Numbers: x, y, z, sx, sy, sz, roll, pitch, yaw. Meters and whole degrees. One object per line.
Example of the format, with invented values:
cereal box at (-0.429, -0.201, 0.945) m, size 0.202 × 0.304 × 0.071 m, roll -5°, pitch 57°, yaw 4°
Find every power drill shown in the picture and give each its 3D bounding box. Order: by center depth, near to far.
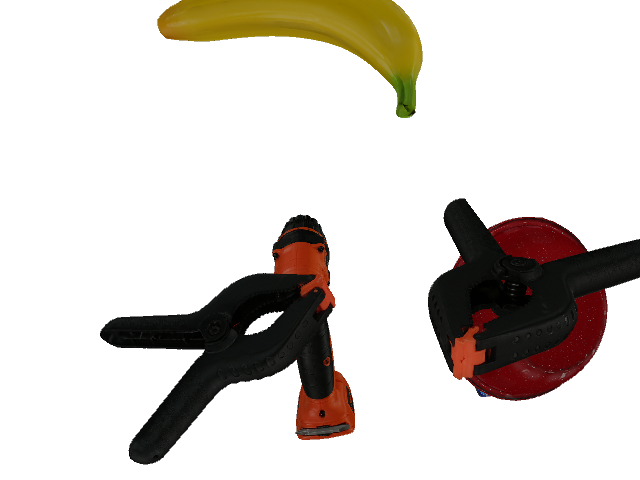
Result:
power drill at (-0.009, 0.080, 1.022) m, size 0.057 × 0.187 × 0.184 m, roll -9°, pitch 19°, yaw 5°

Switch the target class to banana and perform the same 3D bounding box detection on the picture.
banana at (-0.012, -0.131, 0.644) m, size 0.198 × 0.069 × 0.037 m, roll 22°, pitch -31°, yaw 32°

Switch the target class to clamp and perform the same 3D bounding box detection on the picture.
clamp at (0.122, 0.026, 0.711) m, size 0.165 × 0.036 × 0.209 m, roll 15°, pitch 30°, yaw 31°
clamp at (-0.069, 0.079, 0.725) m, size 0.171 × 0.120 × 0.039 m, roll -22°, pitch -35°, yaw 10°

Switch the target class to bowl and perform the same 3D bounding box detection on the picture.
bowl at (0.186, 0.062, 0.903) m, size 0.161 × 0.162 × 0.055 m, roll 0°, pitch 5°, yaw -22°

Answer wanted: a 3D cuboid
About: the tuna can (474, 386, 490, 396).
tuna can at (0.203, 0.145, 1.289) m, size 0.034 × 0.086 × 0.086 m, roll -10°, pitch -3°, yaw 18°
